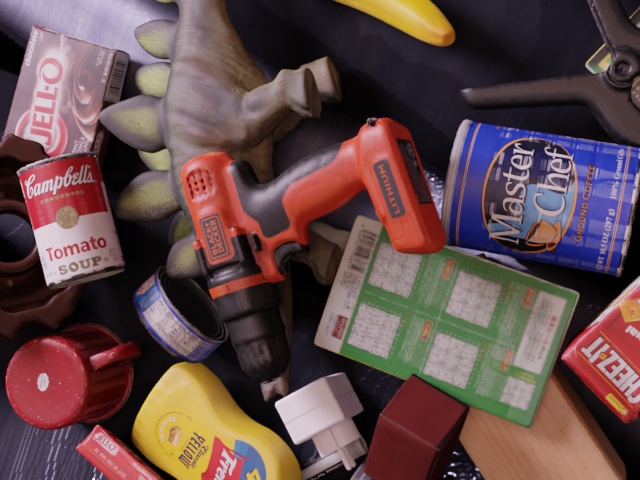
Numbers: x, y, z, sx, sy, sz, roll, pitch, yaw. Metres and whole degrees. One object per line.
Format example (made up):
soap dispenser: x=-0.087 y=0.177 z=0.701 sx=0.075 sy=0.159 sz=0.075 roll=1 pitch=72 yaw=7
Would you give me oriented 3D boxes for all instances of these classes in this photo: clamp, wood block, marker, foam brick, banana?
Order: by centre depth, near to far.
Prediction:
foam brick: x=0.072 y=0.151 z=0.805 sx=0.051 sy=0.052 sz=0.078 roll=28 pitch=136 yaw=18
clamp: x=0.236 y=-0.143 z=0.838 sx=0.210 sy=0.036 sz=0.164 roll=25 pitch=96 yaw=10
wood block: x=0.147 y=0.121 z=0.852 sx=0.091 sy=0.090 sz=0.206 roll=-34 pitch=82 yaw=13
banana: x=0.025 y=-0.209 z=0.897 sx=0.198 sy=0.069 sz=0.037 roll=20 pitch=135 yaw=7
marker: x=-0.014 y=0.204 z=0.928 sx=0.121 sy=0.020 sz=0.020 roll=-30 pitch=83 yaw=12

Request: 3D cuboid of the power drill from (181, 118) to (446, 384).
power drill: x=-0.005 y=0.001 z=0.803 sx=0.188 sy=0.057 sz=0.184 roll=-19 pitch=87 yaw=21

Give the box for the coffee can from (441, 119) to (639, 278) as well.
coffee can: x=0.174 y=-0.033 z=0.838 sx=0.140 sy=0.102 sz=0.103 roll=11 pitch=93 yaw=14

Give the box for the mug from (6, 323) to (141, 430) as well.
mug: x=-0.214 y=0.119 z=0.947 sx=0.117 sy=0.081 sz=0.093 roll=-22 pitch=85 yaw=13

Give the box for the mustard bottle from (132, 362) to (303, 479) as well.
mustard bottle: x=-0.072 y=0.196 z=0.906 sx=0.192 sy=0.058 sz=0.096 roll=40 pitch=111 yaw=21

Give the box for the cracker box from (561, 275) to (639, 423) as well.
cracker box: x=0.280 y=0.033 z=0.779 sx=0.214 sy=0.164 sz=0.072 roll=-45 pitch=78 yaw=10

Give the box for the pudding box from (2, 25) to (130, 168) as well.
pudding box: x=-0.231 y=-0.129 z=0.973 sx=0.090 sy=0.039 sz=0.113 roll=18 pitch=94 yaw=14

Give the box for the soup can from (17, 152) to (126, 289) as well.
soup can: x=-0.207 y=-0.016 z=0.893 sx=0.068 sy=0.068 sz=0.102 roll=-16 pitch=88 yaw=14

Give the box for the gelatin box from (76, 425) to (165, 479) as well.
gelatin box: x=-0.169 y=0.199 z=0.932 sx=0.073 sy=0.089 sz=0.030 roll=39 pitch=76 yaw=11

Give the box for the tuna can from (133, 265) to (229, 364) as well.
tuna can: x=-0.120 y=0.065 z=0.921 sx=0.034 sy=0.086 sz=0.086 roll=-41 pitch=81 yaw=12
